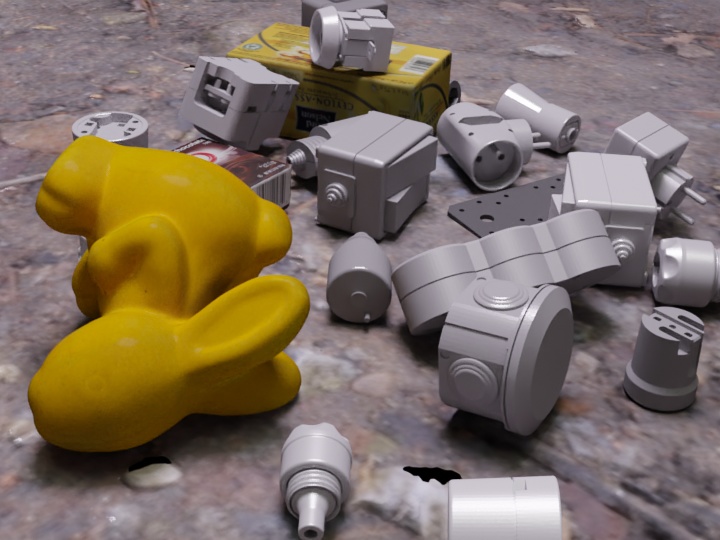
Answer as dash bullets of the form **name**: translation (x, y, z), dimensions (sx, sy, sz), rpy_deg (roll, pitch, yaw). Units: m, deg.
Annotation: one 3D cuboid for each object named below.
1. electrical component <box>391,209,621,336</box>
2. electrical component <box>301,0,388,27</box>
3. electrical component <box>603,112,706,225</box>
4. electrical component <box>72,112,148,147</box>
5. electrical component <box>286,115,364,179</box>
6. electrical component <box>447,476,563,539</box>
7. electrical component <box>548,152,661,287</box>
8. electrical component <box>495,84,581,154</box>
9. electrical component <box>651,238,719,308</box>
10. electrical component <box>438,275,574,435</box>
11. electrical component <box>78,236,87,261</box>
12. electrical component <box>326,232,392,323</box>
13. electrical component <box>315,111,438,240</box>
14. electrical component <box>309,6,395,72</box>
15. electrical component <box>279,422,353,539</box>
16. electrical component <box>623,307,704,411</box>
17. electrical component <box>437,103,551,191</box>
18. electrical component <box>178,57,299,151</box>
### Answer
- **electrical component**: translation (0.094, 0.017, 0.645), dimensions (0.138, 0.052, 0.073), rpy_deg (-15, 74, -15)
- **electrical component**: translation (-0.013, -0.213, 0.980), dimensions (0.062, 0.096, 0.061), rpy_deg (-21, 38, -34)
- **electrical component**: translation (0.213, -0.062, 0.775), dimensions (0.077, 0.065, 0.047), rpy_deg (40, 45, 24)
- **electrical component**: translation (-0.185, -0.086, 0.804), dimensions (0.055, 0.047, 0.055), rpy_deg (2, 31, -1)
- **electrical component**: translation (-0.020, -0.091, 0.828), dimensions (0.081, 0.043, 0.043), rpy_deg (-18, 36, -30)
- **electrical component**: translation (0.062, 0.118, 0.472), dimensions (0.047, 0.055, 0.055), rpy_deg (1, 31, 4)
- **electrical component**: translation (0.162, -0.032, 0.722), dimensions (0.061, 0.061, 0.096), rpy_deg (5, 31, 4)
- **electrical component**: translation (0.151, -0.124, 0.898), dimensions (0.065, 0.044, 0.044), rpy_deg (31, 41, 32)
- **electrical component**: translation (0.220, 0.003, 0.685), dimensions (0.062, 0.043, 0.043), rpy_deg (6, 31, 4)
- **electrical component**: translation (0.079, 0.044, 0.573), dimensions (0.051, 0.080, 0.080), rpy_deg (14, 32, 28)
- **electrical component**: translation (-0.160, -0.027, 0.692), dimensions (0.048, 0.062, 0.048), rpy_deg (1, 31, -1)
- **electrical component**: translation (0.000, 0.000, 0.678), dimensions (0.040, 0.040, 0.078), rpy_deg (2, 31, 0)
- **electrical component**: translation (0.011, -0.065, 0.768), dimensions (0.061, 0.061, 0.096), rpy_deg (18, 34, 24)
- **electrical component**: translation (-0.008, -0.182, 0.847), dimensions (0.055, 0.048, 0.066), rpy_deg (-1, 31, -18)
- **electrical component**: translation (-0.022, 0.103, 0.510), dimensions (0.035, 0.035, 0.061), rpy_deg (2, 33, 0)
- **electrical component**: translation (0.171, 0.049, 0.601), dimensions (0.040, 0.046, 0.040), rpy_deg (2, 31, -1)
- **electrical component**: translation (0.111, -0.100, 0.850), dimensions (0.079, 0.043, 0.077), rpy_deg (-7, 32, -15)
- **electrical component**: translation (-0.094, -0.129, 0.834), dimensions (0.050, 0.055, 0.089), rpy_deg (28, 18, 15)
